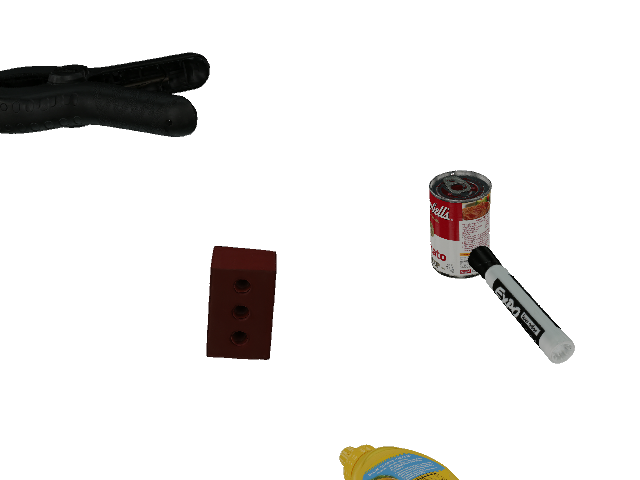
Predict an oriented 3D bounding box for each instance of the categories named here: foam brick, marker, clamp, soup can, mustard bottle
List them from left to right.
[{"bbox_3d":[-0.151,-0.096,0.691,0.171,0.039,0.120,3,20,7],"label":"clamp"},{"bbox_3d":[-0.064,0.050,0.862,0.053,0.078,0.051,3,17,-3],"label":"foam brick"},{"bbox_3d":[0.081,0.229,0.936,0.096,0.058,0.192,-19,27,-32],"label":"mustard bottle"},{"bbox_3d":[0.156,-0.018,1.185,0.068,0.102,0.068,-4,32,2],"label":"soup can"},{"bbox_3d":[0.135,0.040,0.733,0.020,0.020,0.121,0,32,-24],"label":"marker"}]
